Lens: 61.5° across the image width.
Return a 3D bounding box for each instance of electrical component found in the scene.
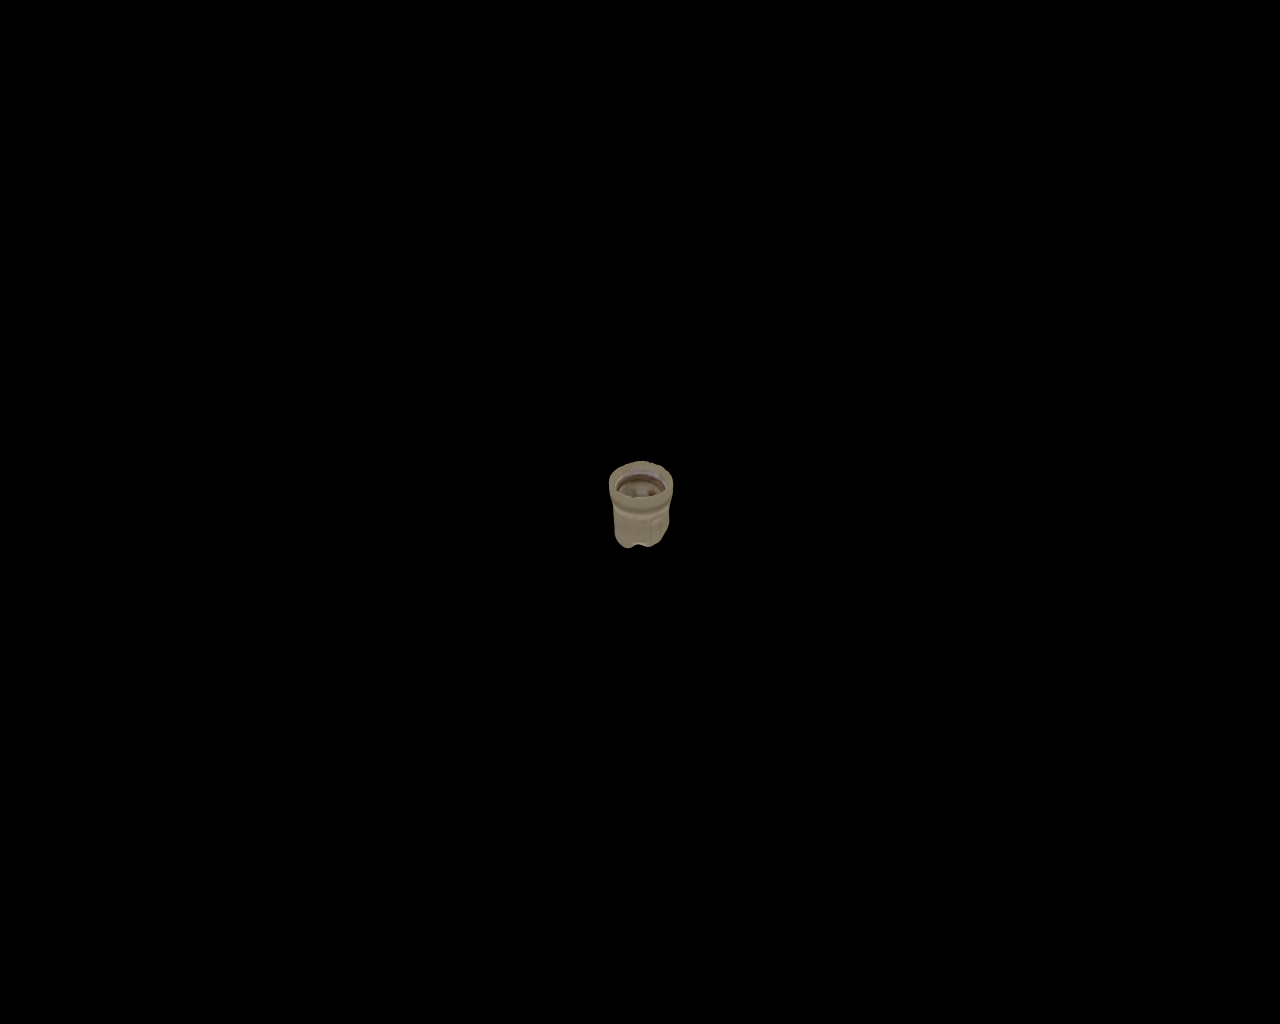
[{"bbox_3d":[0.001,-0.003,0.650,0.040,0.046,0.040,0,39,0],"label":"electrical component"}]
